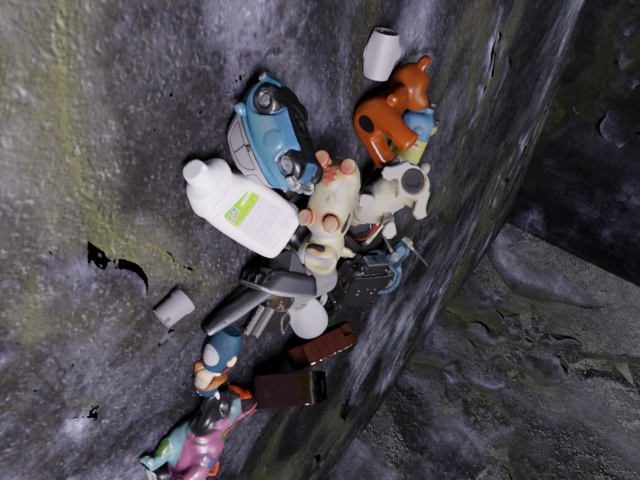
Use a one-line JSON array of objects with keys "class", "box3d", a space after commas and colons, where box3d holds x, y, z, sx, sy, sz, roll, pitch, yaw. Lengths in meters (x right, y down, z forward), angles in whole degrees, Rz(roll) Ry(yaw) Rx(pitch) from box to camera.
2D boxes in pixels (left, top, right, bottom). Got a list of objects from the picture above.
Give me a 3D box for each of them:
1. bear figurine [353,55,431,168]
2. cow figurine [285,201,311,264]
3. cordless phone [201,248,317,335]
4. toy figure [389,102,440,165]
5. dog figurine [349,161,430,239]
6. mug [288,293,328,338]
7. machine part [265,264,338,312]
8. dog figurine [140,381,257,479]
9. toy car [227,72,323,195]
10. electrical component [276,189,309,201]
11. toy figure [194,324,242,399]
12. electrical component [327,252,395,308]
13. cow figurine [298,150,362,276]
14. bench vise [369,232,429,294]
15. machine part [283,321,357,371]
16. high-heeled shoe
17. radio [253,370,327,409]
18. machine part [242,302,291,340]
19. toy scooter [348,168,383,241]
[{"class": "bear figurine", "box3d": [0.155, -0.247, 1.012, 0.196, 0.132, 0.120, -40, -176, -31]}, {"class": "cow figurine", "box3d": [-0.015, -0.046, 0.973, 0.167, 0.068, 0.098, -54, 150, -16]}, {"class": "cordless phone", "box3d": [-0.109, 0.097, 0.878, 0.184, 0.147, 0.088, -37, 108, -20]}, {"class": "toy figure", "box3d": [0.207, -0.224, 1.196, 0.089, 0.082, 0.180, -16, 129, -57]}, {"class": "dog figurine", "box3d": [0.120, -0.089, 1.066, 0.172, 0.121, 0.191, -31, -167, -10]}, {"class": "mug", "box3d": [-0.025, 0.147, 1.164, 0.109, 0.081, 0.107, -47, 148, -15]}, {"class": "machine part", "box3d": [-0.036, 0.086, 1.068, 0.243, 0.079, 0.079, -14, 130, -59]}, {"class": "dog figurine", "box3d": [-0.216, 0.376, 1.014, 0.219, 0.109, 0.191, -46, 153, -36]}, {"class": "toy car", "box3d": [-0.066, -0.128, 0.708, 0.103, 0.161, 0.109, -19, 174, 20]}, {"class": "electrical component", "box3d": [-0.034, -0.104, 0.885, 0.078, 0.045, 0.102, -45, 153, -34]}, {"class": "toy figure", "box3d": [-0.185, 0.216, 0.939, 0.058, 0.064, 0.154, 15, 113, -31]}, {"class": "electrical component", "box3d": [0.092, 0.085, 1.172, 0.115, 0.058, 0.134, -5, 138, -36]}, {"class": "cow figurine", "box3d": [0.016, -0.037, 0.885, 0.127, 0.086, 0.194, 15, 89, -71]}, {"class": "bench vise", "box3d": [0.186, 0.060, 1.416, 0.224, 0.129, 0.240, -32, 168, -15]}, {"class": "machine part", "box3d": [0.000, 0.242, 1.243, 0.179, 0.056, 0.179, -23, 176, -2]}, {"class": "high-heeled shoe", "box3d": [0.040, 0.076, 1.229, 0.145, 0.086, 0.248, -44, 150, -8]}, {"class": "radio", "box3d": [-0.060, 0.331, 1.195, 0.229, 0.131, 0.073, 60, 25, -75]}, {"class": "machine part", "box3d": [-0.102, 0.157, 1.071, 0.084, 0.039, 0.138, -66, 156, 0]}, {"class": "toy scooter", "box3d": [0.126, -0.085, 1.206, 0.183, 0.075, 0.135, -66, 166, 15]}]
